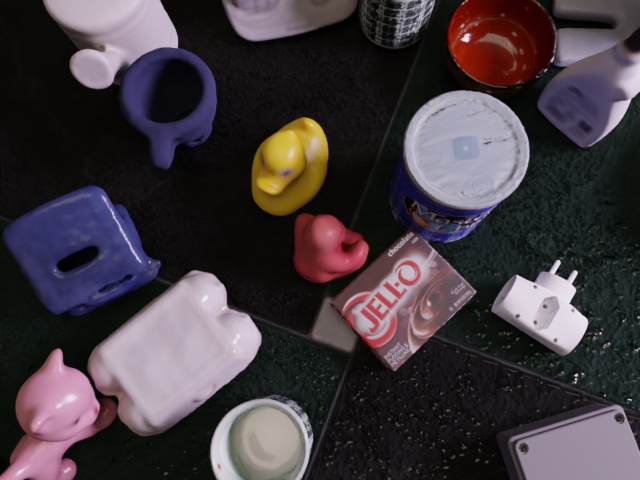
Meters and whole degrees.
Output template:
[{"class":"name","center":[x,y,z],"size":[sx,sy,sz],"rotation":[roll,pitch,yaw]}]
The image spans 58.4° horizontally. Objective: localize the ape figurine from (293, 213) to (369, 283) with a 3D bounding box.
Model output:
[{"class":"ape figurine","center":[0.005,0.002,0.548],"size":[0.076,0.092,0.077],"rotation":[-41,80,-6]}]

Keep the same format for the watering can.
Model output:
[{"class":"watering can","center":[-0.208,-0.229,0.548],"size":[0.101,0.194,0.173],"rotation":[-26,79,-4]}]

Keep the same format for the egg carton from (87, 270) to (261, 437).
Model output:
[{"class":"egg carton","center":[-0.136,0.107,0.541],"size":[0.150,0.069,0.107],"rotation":[-40,80,-7]}]

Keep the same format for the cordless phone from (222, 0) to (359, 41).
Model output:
[{"class":"cordless phone","center":[-0.035,-0.287,0.561],"size":[0.147,0.185,0.094],"rotation":[-16,78,-2]}]

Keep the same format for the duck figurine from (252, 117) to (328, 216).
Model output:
[{"class":"duck figurine","center":[-0.032,-0.081,0.569],"size":[0.077,0.086,0.105],"rotation":[27,80,7]}]

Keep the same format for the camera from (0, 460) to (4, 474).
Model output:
[{"class":"camera","center":[-0.362,0.272,0.496],"size":[0.143,0.101,0.137],"rotation":[-13,78,-1]}]

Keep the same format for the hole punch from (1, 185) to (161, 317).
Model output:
[{"class":"hole punch","center":[-0.226,0.013,0.551],"size":[0.108,0.091,0.101],"rotation":[-28,79,-4]}]

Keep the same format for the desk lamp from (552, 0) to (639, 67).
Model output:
[{"class":"desk lamp","center":[0.352,-0.245,0.529],"size":[0.203,0.213,0.118],"rotation":[3,78,2]}]

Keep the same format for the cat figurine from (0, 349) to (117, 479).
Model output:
[{"class":"cat figurine","center":[-0.240,0.164,0.507],"size":[0.067,0.118,0.128],"rotation":[31,81,8]}]

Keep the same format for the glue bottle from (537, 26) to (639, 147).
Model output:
[{"class":"glue bottle","center":[0.263,-0.148,0.531],"size":[0.037,0.173,0.078],"rotation":[-41,80,-7]}]

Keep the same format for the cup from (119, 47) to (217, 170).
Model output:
[{"class":"cup","center":[-0.143,-0.118,0.574],"size":[0.091,0.095,0.118],"rotation":[3,78,2]}]
